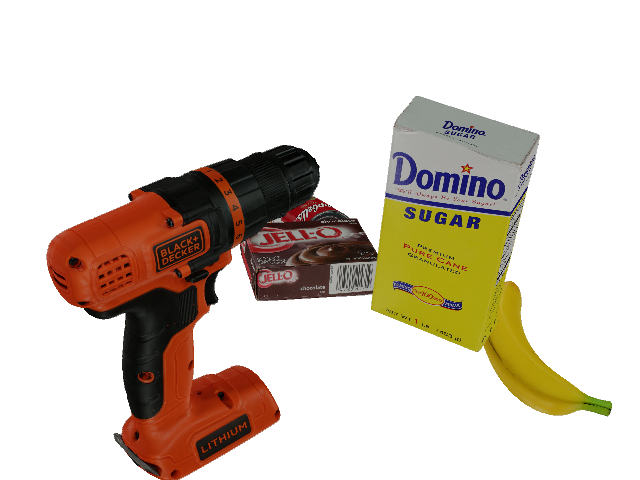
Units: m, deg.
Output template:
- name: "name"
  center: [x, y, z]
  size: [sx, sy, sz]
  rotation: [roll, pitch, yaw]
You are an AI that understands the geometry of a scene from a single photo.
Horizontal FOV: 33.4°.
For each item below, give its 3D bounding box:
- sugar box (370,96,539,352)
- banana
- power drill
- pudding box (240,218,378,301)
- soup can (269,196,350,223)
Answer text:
- name: "sugar box"
  center: [0.091, -0.008, 0.759]
  size: [0.093, 0.176, 0.048]
  rotation: [20, 46, 19]
- name: "banana"
  center: [0.176, 0.095, 0.929]
  size: [0.069, 0.037, 0.198]
  rotation: [6, 29, -21]
- name: "power drill"
  center: [-0.072, 0.044, 0.669]
  size: [0.184, 0.188, 0.057]
  rotation: [-25, 35, -31]
- name: "pudding box"
  center: [-0.011, 0.015, 0.952]
  size: [0.113, 0.039, 0.090]
  rotation: [-1, 27, -13]
- name: "soup can"
  center: [-0.016, -0.016, 1.174]
  size: [0.068, 0.068, 0.102]
  rotation: [0, 19, -31]
